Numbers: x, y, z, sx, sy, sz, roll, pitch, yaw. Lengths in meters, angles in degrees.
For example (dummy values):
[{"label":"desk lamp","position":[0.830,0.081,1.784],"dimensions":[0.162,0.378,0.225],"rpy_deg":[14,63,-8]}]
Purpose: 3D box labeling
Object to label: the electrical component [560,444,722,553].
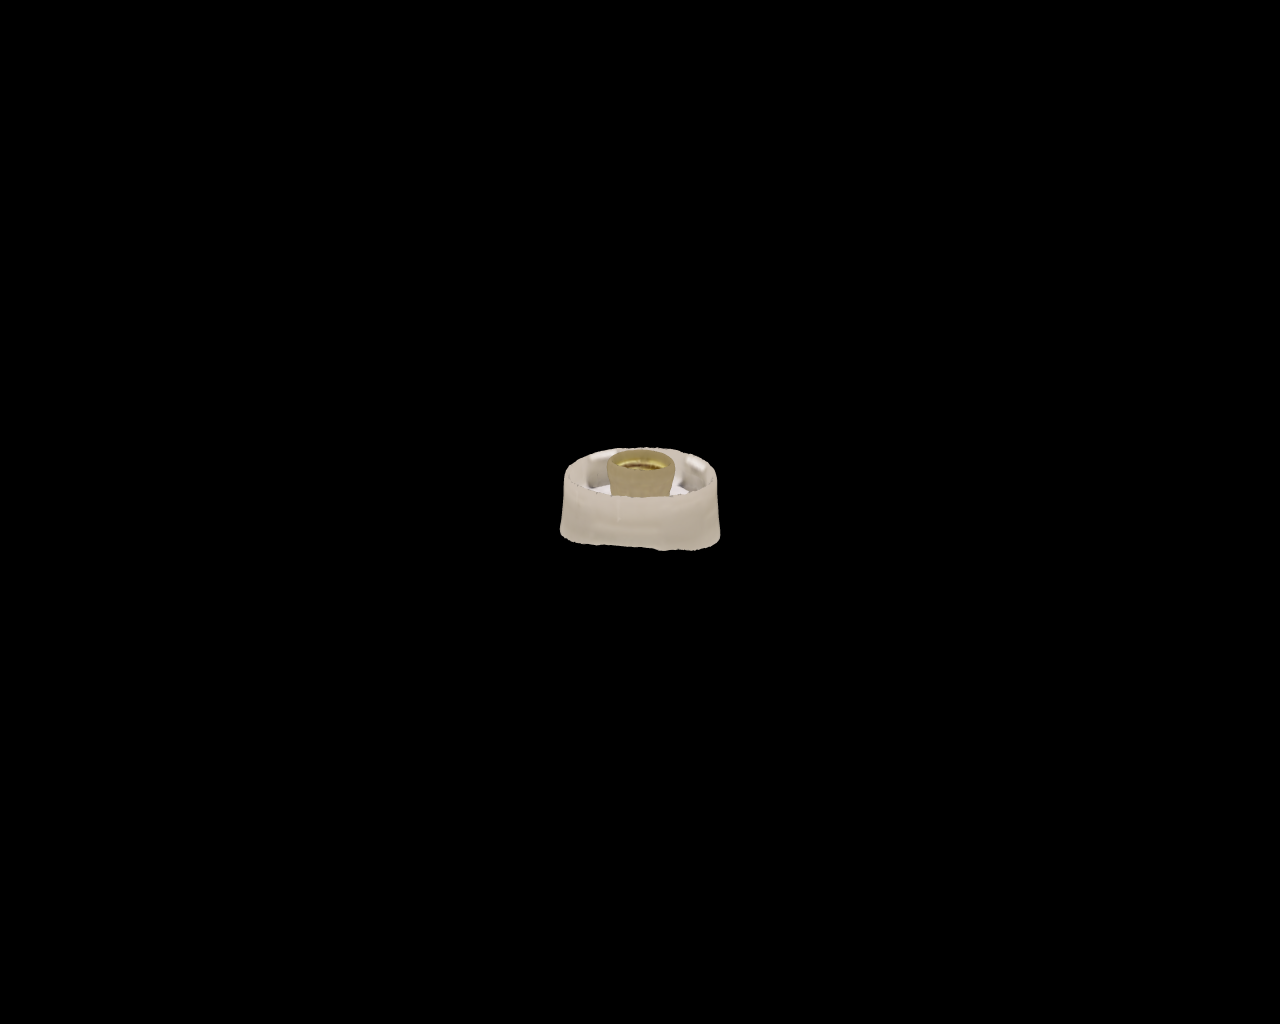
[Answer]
[{"label":"electrical component","position":[0.001,-0.003,0.650],"dimensions":[0.099,0.064,0.099],"rpy_deg":[0,23,0]}]
